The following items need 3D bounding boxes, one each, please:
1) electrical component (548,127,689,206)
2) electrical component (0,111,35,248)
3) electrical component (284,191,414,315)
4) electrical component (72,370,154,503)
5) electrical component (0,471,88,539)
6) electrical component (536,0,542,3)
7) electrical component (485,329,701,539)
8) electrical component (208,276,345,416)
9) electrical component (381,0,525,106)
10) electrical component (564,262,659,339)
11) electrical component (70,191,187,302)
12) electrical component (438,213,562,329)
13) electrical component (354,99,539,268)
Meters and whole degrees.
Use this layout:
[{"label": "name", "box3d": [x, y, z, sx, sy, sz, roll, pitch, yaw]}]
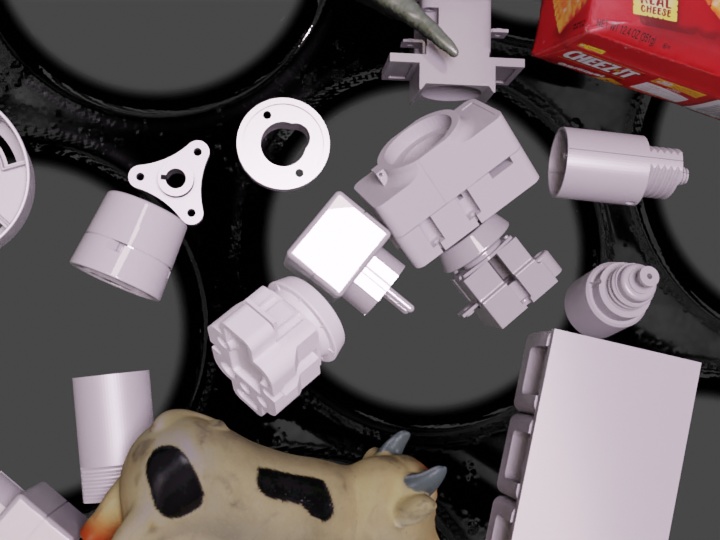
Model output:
[{"label": "electrical component", "box3d": [0.160, -0.061, 0.656, 0.081, 0.043, 0.043, 6, 85, -5]}, {"label": "electrical component", "box3d": [-0.235, -0.052, 0.605, 0.099, 0.064, 0.099, 0, 85, -6]}, {"label": "electrical component", "box3d": [0.000, 0.000, 0.624, 0.077, 0.066, 0.047, 39, 83, -1]}, {"label": "electrical component", "box3d": [-0.138, 0.099, 0.612, 0.043, 0.043, 0.081, -6, 86, -6]}, {"label": "electrical component", "box3d": [-0.196, 0.137, 0.592, 0.077, 0.066, 0.047, 41, 83, -1]}, {"label": "electrical component", "box3d": [0.130, -0.195, 0.669, 0.061, 0.035, 0.035, -43, 90, -9]}, {"label": "electrical component", "box3d": [0.132, 0.117, 0.628, 0.089, 0.062, 0.150, 13, 84, -5]}, {"label": "electrical component", "box3d": [-0.046, 0.040, 0.615, 0.058, 0.078, 0.057, 37, 62, 26]}, {"label": "electrical component", "box3d": [0.055, -0.134, 0.653, 0.081, 0.042, 0.063, 1, 84, -6]}, {"label": "electrical component", "box3d": [0.152, 0.014, 0.635, 0.040, 0.078, 0.040, 4, 73, -14]}, {"label": "electrical component", "box3d": [-0.131, -0.014, 0.618, 0.055, 0.055, 0.047, 23, 80, -3]}, {"label": "electrical component", "box3d": [0.079, -0.001, 0.643, 0.066, 0.048, 0.055, -40, 97, -7]}, {"label": "electrical component", "box3d": [0.048, -0.055, 0.628, 0.089, 0.050, 0.055, -37, 116, -2]}]
